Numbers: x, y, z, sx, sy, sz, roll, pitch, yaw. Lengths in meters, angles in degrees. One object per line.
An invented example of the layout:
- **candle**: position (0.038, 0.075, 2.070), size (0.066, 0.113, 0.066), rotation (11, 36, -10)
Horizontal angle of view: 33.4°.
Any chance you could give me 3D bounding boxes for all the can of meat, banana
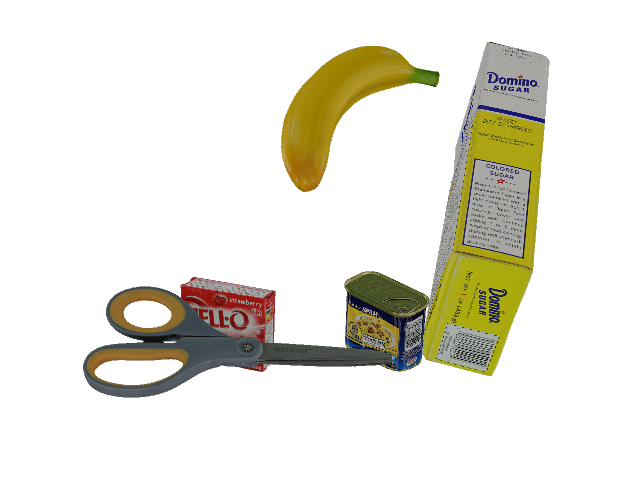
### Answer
- **can of meat**: position (0.076, 0.096, 1.252), size (0.102, 0.084, 0.057), rotation (25, 36, 37)
- **banana**: position (0.017, -0.102, 0.789), size (0.070, 0.037, 0.197), rotation (25, 44, 22)

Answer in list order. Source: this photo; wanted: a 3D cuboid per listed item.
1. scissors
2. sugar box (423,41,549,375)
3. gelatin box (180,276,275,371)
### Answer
- **scissors**: position (-0.061, 0.062, 0.726), size (0.201, 0.096, 0.016), rotation (-9, -41, -11)
- **sugar box**: position (0.096, -0.022, 0.603), size (0.048, 0.176, 0.093), rotation (15, -42, 4)
- **gelatin box**: position (-0.088, 0.078, 0.999), size (0.089, 0.073, 0.030), rotation (9, 18, 19)
